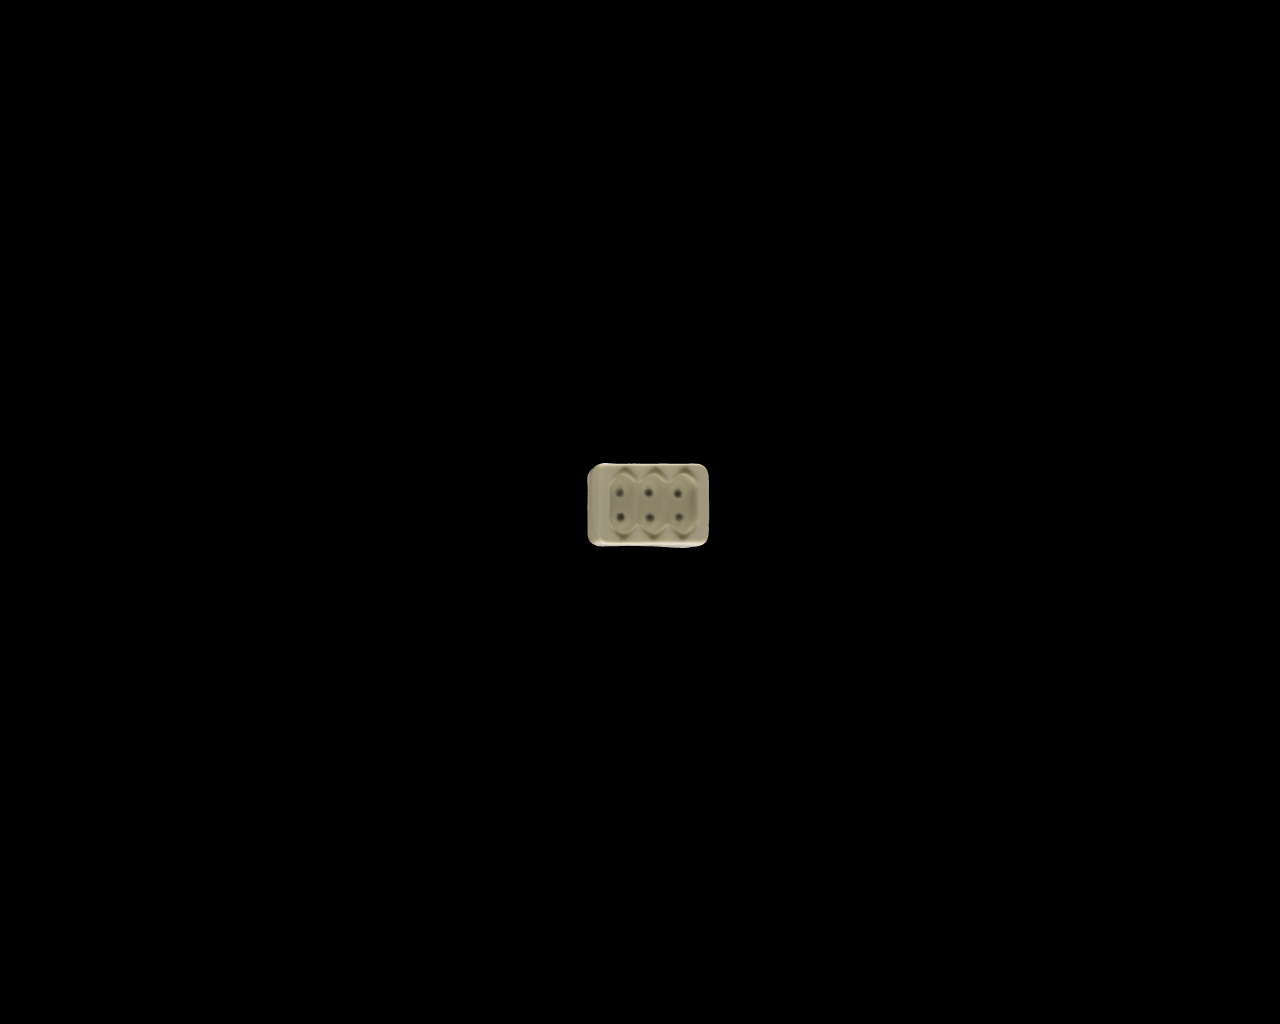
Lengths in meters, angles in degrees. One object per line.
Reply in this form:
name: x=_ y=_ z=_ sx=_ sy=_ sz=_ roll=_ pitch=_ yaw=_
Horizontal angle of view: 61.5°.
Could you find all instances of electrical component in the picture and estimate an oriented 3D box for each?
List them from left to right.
electrical component: x=0.001 y=-0.003 z=0.650 sx=0.066 sy=0.047 sz=0.076 roll=1 pitch=-3 yaw=-11
